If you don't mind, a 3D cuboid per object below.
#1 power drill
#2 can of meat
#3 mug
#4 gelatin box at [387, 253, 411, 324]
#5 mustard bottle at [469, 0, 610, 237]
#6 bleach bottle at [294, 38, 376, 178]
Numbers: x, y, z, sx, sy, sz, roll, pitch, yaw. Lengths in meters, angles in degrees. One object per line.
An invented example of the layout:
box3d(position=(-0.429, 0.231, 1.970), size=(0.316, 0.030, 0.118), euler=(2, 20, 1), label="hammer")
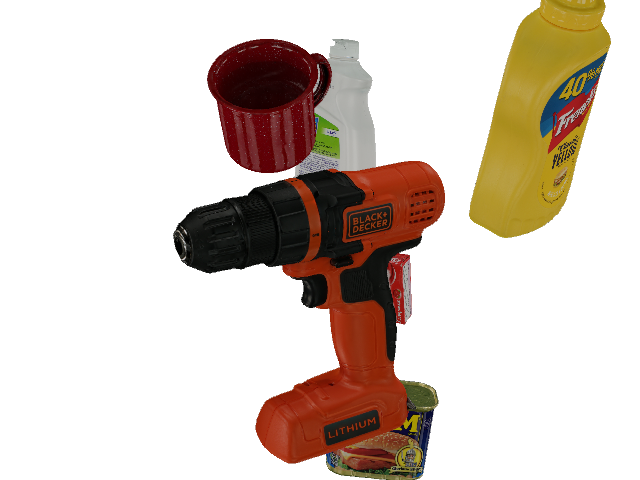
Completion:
box3d(position=(-0.004, 0.047, 0.686), size=(0.184, 0.188, 0.057), euler=(-12, 28, -27), label="power drill")
box3d(position=(0.058, 0.184, 1.042), size=(0.102, 0.084, 0.057), euler=(7, 17, -3), label="can of meat")
box3d(position=(-0.037, -0.119, 0.925), size=(0.117, 0.081, 0.093), euler=(-37, 57, -24), label="mug")
box3d(position=(0.075, 0.056, 1.335), size=(0.073, 0.089, 0.030), euler=(9, 31, 25), label="gelatin box")
box3d(position=(0.156, -0.099, 0.736), size=(0.058, 0.192, 0.096), euler=(33, 46, 29), label="mustard bottle")
box3d(position=(0.021, -0.087, 1.144), size=(0.103, 0.251, 0.067), euler=(18, 19, 37), label="bleach bottle")
